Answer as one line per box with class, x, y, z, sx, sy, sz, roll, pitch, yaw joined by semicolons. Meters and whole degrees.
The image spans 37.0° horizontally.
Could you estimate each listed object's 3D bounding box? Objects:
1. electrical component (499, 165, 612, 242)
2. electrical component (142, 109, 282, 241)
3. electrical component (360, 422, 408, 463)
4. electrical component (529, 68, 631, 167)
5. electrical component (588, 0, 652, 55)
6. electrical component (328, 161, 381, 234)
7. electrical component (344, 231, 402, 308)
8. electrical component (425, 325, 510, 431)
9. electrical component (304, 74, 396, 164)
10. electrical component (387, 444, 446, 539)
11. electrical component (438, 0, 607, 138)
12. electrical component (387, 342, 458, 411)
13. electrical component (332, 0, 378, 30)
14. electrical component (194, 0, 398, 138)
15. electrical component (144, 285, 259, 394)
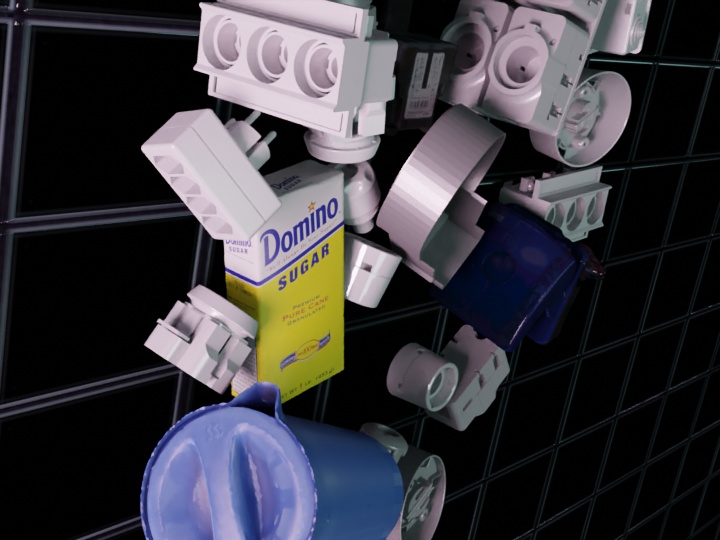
electrical component;0.195;-0.065;1.091;0.121;0.063;0.078;-16;121;-47
electrical component;-0.086;-0.075;0.716;0.075;0.047;0.083;-49;119;-23
electrical component;0.013;0.178;1.011;0.048;0.048;0.062;14;104;-54
electrical component;0.216;-0.154;1.068;0.099;0.064;0.099;-29;131;-40
electrical component;0.219;-0.249;0.991;0.048;0.100;0.099;-31;133;-56
electrical component;-0.004;-0.056;0.857;0.043;0.043;0.062;-47;141;-25
electrical component;0.000;0.000;0.886;0.055;0.055;0.047;15;100;-54
electrical component;0.106;0.111;1.086;0.089;0.050;0.055;-48;140;-25
electrical component;-0.013;-0.115;0.800;0.078;0.058;0.057;-14;123;-29
electrical component;0.048;0.225;1.063;0.099;0.064;0.099;-29;130;-41
electrical component;0.139;-0.218;0.898;0.060;0.105;0.186;9;101;-54
electrical component;0.061;0.103;1.027;0.055;0.047;0.055;-29;130;-41
electrical component;-0.020;-0.173;0.760;0.078;0.058;0.057;-37;137;-41
electrical component;-0.041;-0.140;0.696;0.063;0.121;0.078;-16;121;-50
electrical component;-0.109;0.048;0.768;0.057;0.058;0.078;-57;143;-8
